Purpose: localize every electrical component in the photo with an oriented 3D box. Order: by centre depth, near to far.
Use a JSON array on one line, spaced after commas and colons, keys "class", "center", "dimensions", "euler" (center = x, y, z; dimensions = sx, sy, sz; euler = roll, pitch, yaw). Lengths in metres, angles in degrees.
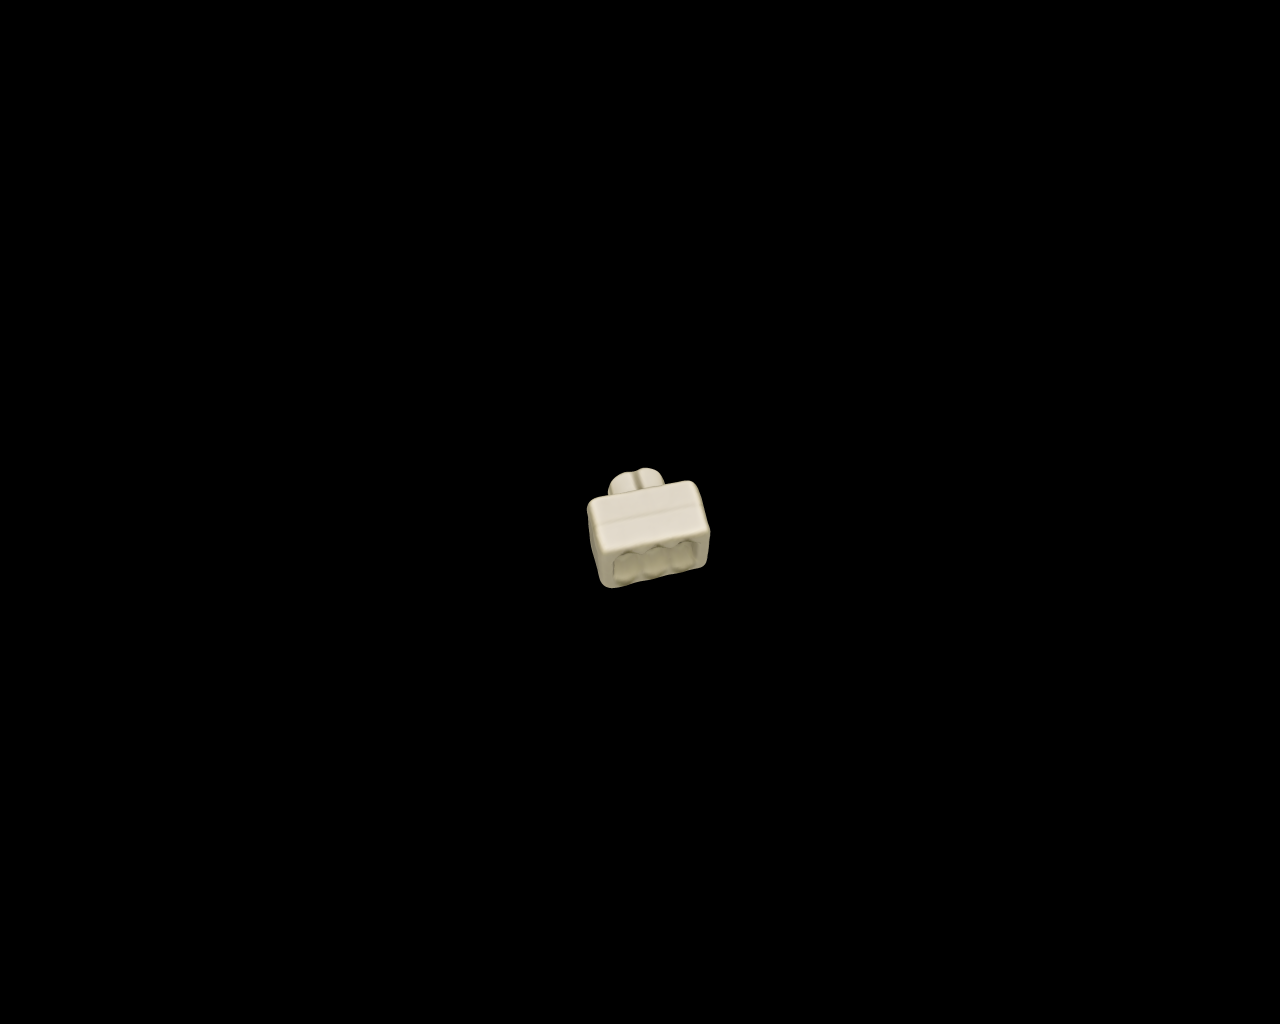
[{"class": "electrical component", "center": [0.001, -0.003, 0.650], "dimensions": [0.066, 0.077, 0.047], "euler": [-11, -30, -6]}]
